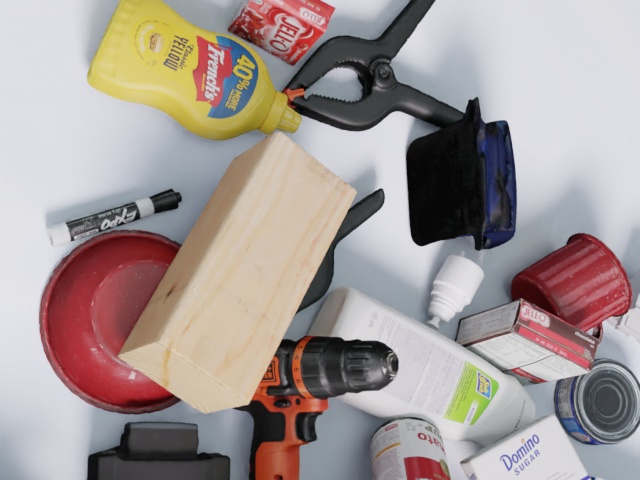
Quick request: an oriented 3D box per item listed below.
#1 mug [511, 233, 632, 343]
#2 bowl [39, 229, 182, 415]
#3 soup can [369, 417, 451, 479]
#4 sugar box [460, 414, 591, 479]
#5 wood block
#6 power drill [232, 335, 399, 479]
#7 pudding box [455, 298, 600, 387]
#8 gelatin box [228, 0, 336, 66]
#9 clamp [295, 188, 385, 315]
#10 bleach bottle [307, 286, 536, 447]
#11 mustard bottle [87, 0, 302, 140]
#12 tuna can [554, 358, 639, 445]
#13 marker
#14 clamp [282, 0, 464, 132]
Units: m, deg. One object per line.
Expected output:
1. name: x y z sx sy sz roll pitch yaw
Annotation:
1. mug: 0.244 0.062 1.042 0.081 0.093 0.117 -28 116 -19
2. bowl: -0.152 0.066 0.902 0.162 0.055 0.162 4 79 -21
3. soup can: 0.079 0.211 0.917 0.068 0.069 0.102 21 29 -16
4. sugar box: 0.207 0.253 0.944 0.093 0.048 0.176 -25 78 -13
5. wood block: -0.065 0.026 0.867 0.090 0.091 0.206 37 62 -18
6. power drill: -0.009 0.173 0.881 0.057 0.185 0.187 2 83 -50
7. pudding box: 0.189 0.097 0.994 0.090 0.114 0.039 29 65 -14
8. gelatin box: -0.037 -0.202 0.979 0.073 0.089 0.030 26 71 -15
9. clamp: -0.006 0.001 0.980 0.120 0.039 0.171 16 77 -12
10. bleach bottle: 0.104 0.141 0.982 0.250 0.068 0.102 30 77 -17
11. mustard bottle: -0.104 -0.144 0.959 0.191 0.058 0.096 24 67 -15
12. tuna can: 0.278 0.161 1.060 0.086 0.034 0.086 4 78 -20
13. marker: -0.177 -0.020 0.928 0.121 0.020 0.020 -19 87 -23
14. clamp: 0.064 -0.150 1.036 0.209 0.036 0.164 -23 89 -21
